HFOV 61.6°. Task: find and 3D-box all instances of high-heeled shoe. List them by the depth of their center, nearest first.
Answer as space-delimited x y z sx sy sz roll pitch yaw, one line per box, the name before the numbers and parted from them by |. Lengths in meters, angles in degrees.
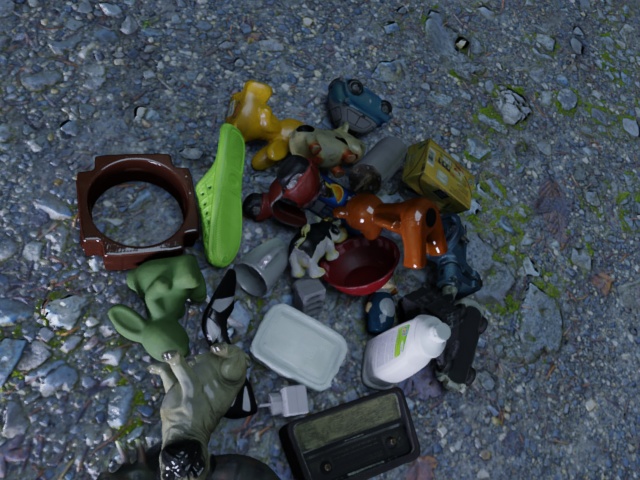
high-heeled shoe | -0.146 0.181 0.950 0.145 0.086 0.249 23 67 -12

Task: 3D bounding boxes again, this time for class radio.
radio | 0.055 0.355 0.947 0.230 0.073 0.131 -11 72 -23

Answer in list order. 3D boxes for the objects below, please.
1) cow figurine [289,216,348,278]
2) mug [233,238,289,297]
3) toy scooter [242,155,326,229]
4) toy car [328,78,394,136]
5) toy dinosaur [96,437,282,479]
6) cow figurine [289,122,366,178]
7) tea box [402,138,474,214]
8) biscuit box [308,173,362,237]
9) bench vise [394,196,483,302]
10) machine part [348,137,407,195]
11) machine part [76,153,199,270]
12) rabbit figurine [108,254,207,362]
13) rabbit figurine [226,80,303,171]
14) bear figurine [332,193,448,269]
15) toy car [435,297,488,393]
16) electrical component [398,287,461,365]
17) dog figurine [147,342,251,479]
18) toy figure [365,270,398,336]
cow figurine | -0.003 -0.004 1.056 0.167 0.068 0.098 -49 134 -48
mug | -0.100 0.038 1.016 0.081 0.109 0.107 37 47 5
toy scooter | -0.051 -0.080 1.060 0.135 0.184 0.075 34 34 -30
toy car | 0.080 -0.291 1.228 0.161 0.109 0.103 29 84 -18
toy dinosaur | -0.149 0.400 0.839 0.405 0.131 0.192 10 65 -22
cow figurine | 0.018 -0.197 1.136 0.195 0.085 0.127 2 49 -41
tea box | 0.267 -0.138 1.204 0.169 0.068 0.098 34 58 -31
biscuit box | 0.037 -0.074 1.132 0.203 0.059 0.063 31 61 -5
bench vise | 0.235 0.012 1.121 0.240 0.129 0.224 41 52 -19
machine part | 0.127 -0.160 1.162 0.079 0.079 0.243 40 41 0
machine part | -0.331 -0.052 0.980 0.201 0.087 0.201 -6 68 -22
rabbit figurine | -0.270 0.121 0.906 0.159 0.121 0.170 -2 66 -13
rabbit figurine | -0.103 -0.232 1.125 0.173 0.122 0.162 16 65 -34
bear figurine | 0.129 -0.024 1.026 0.120 0.196 0.131 -25 109 -47
toy car | 0.289 0.214 1.102 0.073 0.056 0.202 30 63 -12
electrical component | 0.209 0.162 1.051 0.058 0.134 0.114 -19 118 -28
dog figurine | -0.166 0.261 0.804 0.172 0.121 0.190 -6 68 -26
toy figure | 0.127 0.117 1.087 0.064 0.058 0.154 40 50 -45
